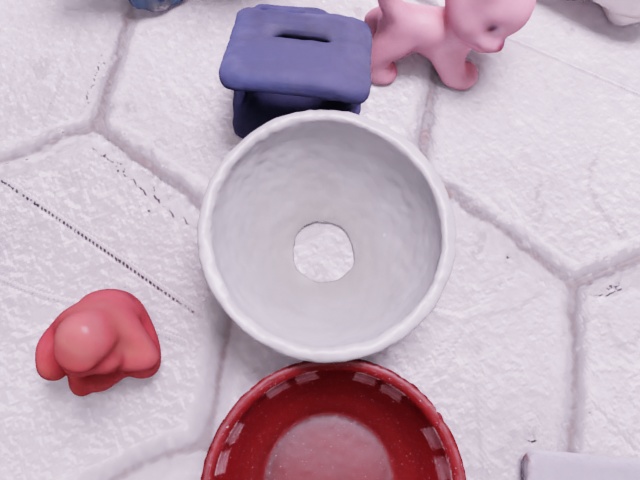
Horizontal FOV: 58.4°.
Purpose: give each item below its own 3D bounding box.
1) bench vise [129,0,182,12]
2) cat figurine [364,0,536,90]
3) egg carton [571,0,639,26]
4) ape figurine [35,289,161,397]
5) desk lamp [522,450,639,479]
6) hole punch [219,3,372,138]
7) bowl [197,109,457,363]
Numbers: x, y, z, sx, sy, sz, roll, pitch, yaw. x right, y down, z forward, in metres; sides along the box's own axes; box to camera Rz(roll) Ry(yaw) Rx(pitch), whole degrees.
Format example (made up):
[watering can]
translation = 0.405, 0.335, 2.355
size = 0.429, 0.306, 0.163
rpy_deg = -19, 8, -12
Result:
[bench vise]
translation = -0.085, -0.256, 0.380
size = 0.121, 0.219, 0.207
rpy_deg = 45, 77, 8
[cat figurine]
translation = 0.099, -0.169, 0.423
size = 0.128, 0.118, 0.067
rpy_deg = 1, 75, -3
[egg carton]
translation = 0.231, -0.249, 0.477
size = 0.150, 0.069, 0.107
rpy_deg = 28, 76, 4
[ape figurine]
translation = -0.141, 0.065, 0.361
size = 0.078, 0.092, 0.076
rpy_deg = 18, 75, 1
[desk lamp]
translation = 0.241, 0.181, 0.293
size = 0.203, 0.213, 0.118
rpy_deg = 5, 75, -2
[hole punch]
translation = -0.017, -0.130, 0.419
size = 0.108, 0.091, 0.101
rpy_deg = 5, 75, -2
[bowl]
translation = 0.004, 0.001, 0.395
size = 0.167, 0.075, 0.167
rpy_deg = 1, 76, -3
